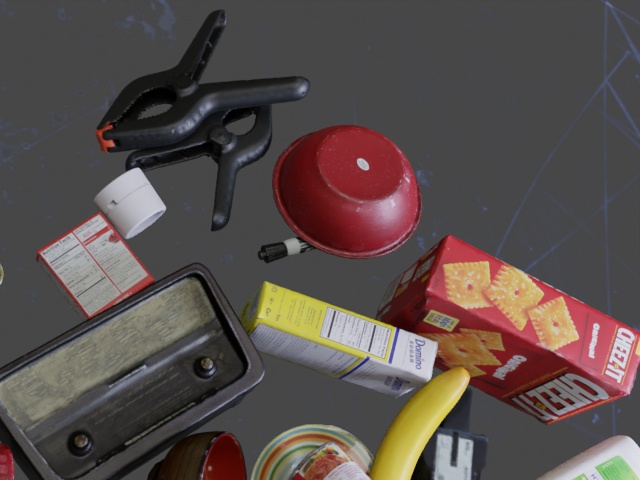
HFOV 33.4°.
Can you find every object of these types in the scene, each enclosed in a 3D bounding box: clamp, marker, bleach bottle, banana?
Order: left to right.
[{"bbox_3d":[-0.137,-0.155,1.082,0.209,0.036,0.165,-28,51,-14],"label":"clamp"},{"bbox_3d":[-0.112,-0.097,1.082,0.120,0.039,0.171,30,57,1],"label":"clamp"},{"bbox_3d":[-0.007,0.001,1.087,0.121,0.020,0.020,-16,75,-23],"label":"marker"},{"bbox_3d":[0.083,0.207,0.985,0.070,0.037,0.198,11,75,21],"label":"banana"},{"bbox_3d":[0.220,0.281,1.013,0.250,0.068,0.102,-23,75,-30],"label":"bleach bottle"}]

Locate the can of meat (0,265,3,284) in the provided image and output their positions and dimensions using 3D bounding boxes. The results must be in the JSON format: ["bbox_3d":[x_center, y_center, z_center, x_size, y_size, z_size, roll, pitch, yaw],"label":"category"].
[{"bbox_3d":[-0.322,0.063,0.925,0.057,0.084,0.102,32,63,-4],"label":"can of meat"}]

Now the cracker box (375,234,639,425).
[{"bbox_3d":[0.174,0.093,1.029,0.213,0.164,0.072,28,65,-6],"label":"cracker box"}]

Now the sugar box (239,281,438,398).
[{"bbox_3d":[0.013,0.097,1.015,0.176,0.093,0.048,18,67,-12],"label":"sugar box"}]

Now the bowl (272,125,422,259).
[{"bbox_3d":[0.035,-0.063,1.091,0.162,0.055,0.162,7,58,-11],"label":"bowl"}]

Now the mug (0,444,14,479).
[{"bbox_3d":[-0.298,0.198,0.879,0.081,0.093,0.117,2,65,-23],"label":"mug"}]

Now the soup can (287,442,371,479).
[{"bbox_3d":[0.026,0.236,0.935,0.068,0.068,0.102,-36,60,-26],"label":"soup can"}]

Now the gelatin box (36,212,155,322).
[{"bbox_3d":[-0.212,0.029,1.005,0.073,0.030,0.089,-37,83,-25],"label":"gelatin box"}]
